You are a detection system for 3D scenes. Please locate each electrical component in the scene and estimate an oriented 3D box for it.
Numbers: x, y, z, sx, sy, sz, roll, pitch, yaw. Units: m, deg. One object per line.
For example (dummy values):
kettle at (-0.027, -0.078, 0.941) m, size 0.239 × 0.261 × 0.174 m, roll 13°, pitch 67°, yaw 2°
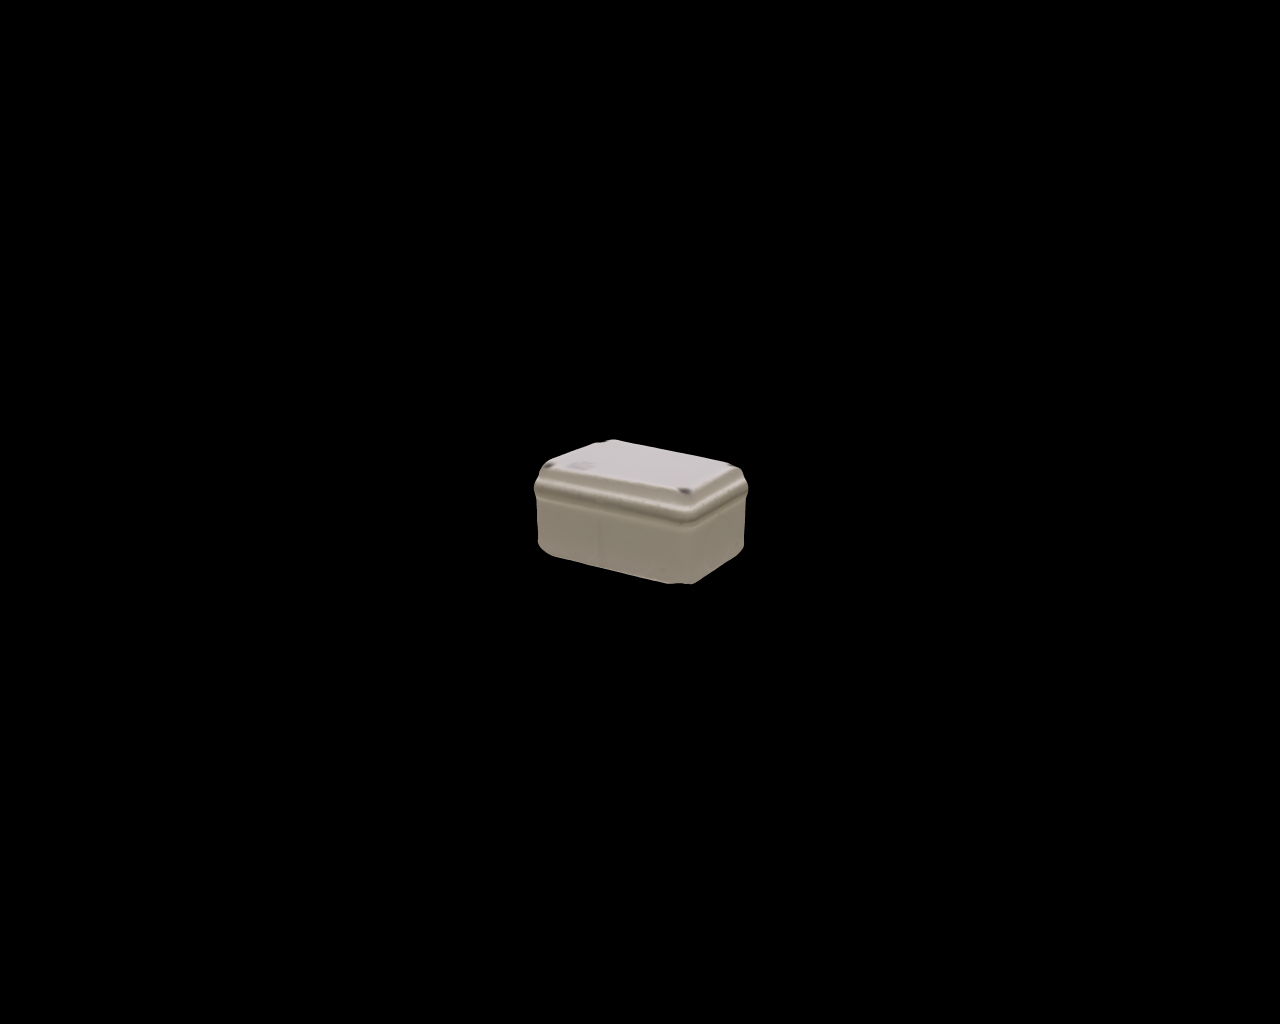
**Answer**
electrical component at (0.001, -0.003, 0.650) m, size 0.113 × 0.057 × 0.078 m, roll 12°, pitch 23°, yaw 31°
